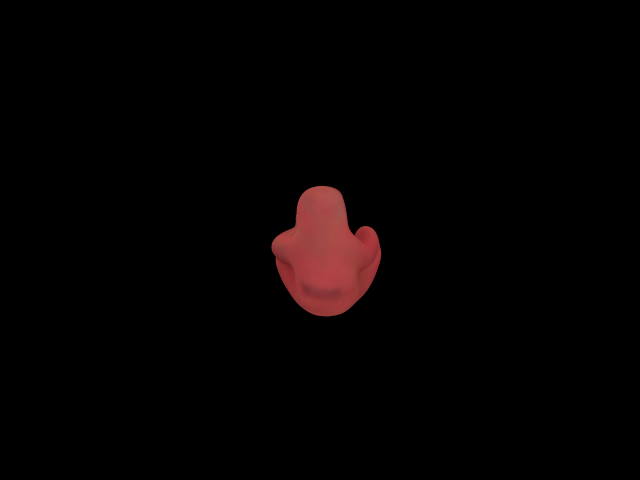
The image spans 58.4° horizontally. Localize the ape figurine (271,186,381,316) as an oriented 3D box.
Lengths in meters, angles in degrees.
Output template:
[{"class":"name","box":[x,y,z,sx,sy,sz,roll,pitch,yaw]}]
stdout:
[{"class":"ape figurine","box":[0.004,0.001,0.400,0.077,0.092,0.076,8,44,9]}]
